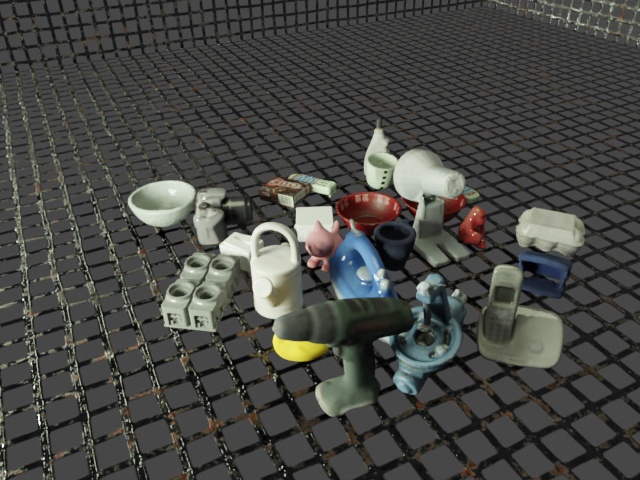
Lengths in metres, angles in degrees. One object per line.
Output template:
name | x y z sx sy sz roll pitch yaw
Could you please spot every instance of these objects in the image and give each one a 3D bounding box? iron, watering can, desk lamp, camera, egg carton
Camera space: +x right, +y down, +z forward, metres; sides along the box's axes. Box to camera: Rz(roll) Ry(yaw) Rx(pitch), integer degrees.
iron | 0.101 0.073 1.135 0.119 0.141 0.257 -11 35 -15
watering can | -0.085 0.056 1.118 0.101 0.194 0.172 -6 34 -8
desk lamp | 0.259 -0.082 1.300 0.118 0.214 0.202 -15 36 -20
camera | -0.234 -0.070 1.397 0.137 0.101 0.143 -4 34 -5
egg carton | 0.534 -0.020 1.329 0.150 0.069 0.107 13 36 19

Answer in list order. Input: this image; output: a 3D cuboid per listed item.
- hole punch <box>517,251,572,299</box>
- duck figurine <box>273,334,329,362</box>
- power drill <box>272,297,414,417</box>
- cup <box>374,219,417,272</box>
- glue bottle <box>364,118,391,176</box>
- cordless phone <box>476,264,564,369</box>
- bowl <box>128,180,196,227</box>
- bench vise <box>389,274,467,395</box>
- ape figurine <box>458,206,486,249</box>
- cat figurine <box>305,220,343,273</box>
hole punch | 0.467 0.054 1.199 0.108 0.091 0.101 15 37 23
duck figurine | -0.034 0.168 1.046 0.104 0.086 0.077 -5 34 -6
power drill | 0.039 0.179 0.916 0.230 0.209 0.075 -14 36 -19
cup | 0.169 0.013 1.267 0.091 0.095 0.118 16 37 24
glue bottle | 0.164 -0.258 1.605 0.078 0.173 0.037 10 35 16
cordless phone | 0.356 0.131 1.002 0.147 0.185 0.094 6 34 10
bowl | -0.391 -0.081 1.441 0.167 0.075 0.167 -1 34 1
bench vise | 0.188 0.128 0.980 0.121 0.220 0.208 10 35 16
ape figurine | 0.363 -0.035 1.336 0.075 0.092 0.078 25 41 33
cat figurine | 0.012 0.005 1.263 0.067 0.118 0.128 18 38 26
